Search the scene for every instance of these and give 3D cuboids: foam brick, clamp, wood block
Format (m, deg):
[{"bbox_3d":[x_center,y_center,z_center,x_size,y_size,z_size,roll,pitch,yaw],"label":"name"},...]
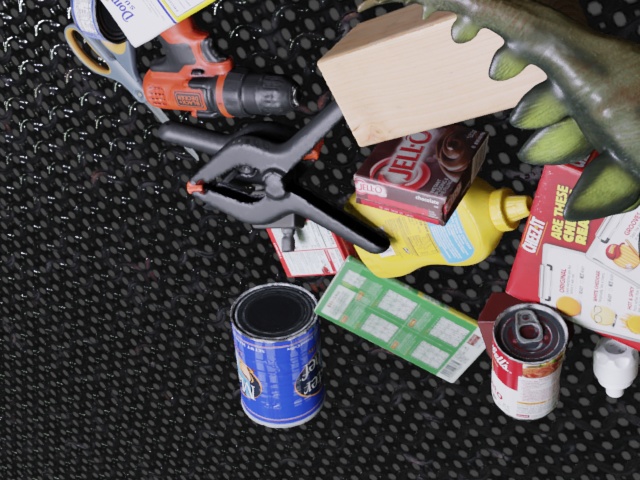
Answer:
[{"bbox_3d":[0.207,0.087,1.076,0.078,0.052,0.051,-2,123,36],"label":"foam brick"},{"bbox_3d":[-0.035,-0.070,1.047,0.210,0.036,0.164,5,116,21],"label":"clamp"},{"bbox_3d":[-0.075,-0.078,1.110,0.172,0.039,0.120,2,143,21],"label":"clamp"},{"bbox_3d":[0.115,-0.158,0.913,0.207,0.090,0.091,-11,117,40],"label":"wood block"}]

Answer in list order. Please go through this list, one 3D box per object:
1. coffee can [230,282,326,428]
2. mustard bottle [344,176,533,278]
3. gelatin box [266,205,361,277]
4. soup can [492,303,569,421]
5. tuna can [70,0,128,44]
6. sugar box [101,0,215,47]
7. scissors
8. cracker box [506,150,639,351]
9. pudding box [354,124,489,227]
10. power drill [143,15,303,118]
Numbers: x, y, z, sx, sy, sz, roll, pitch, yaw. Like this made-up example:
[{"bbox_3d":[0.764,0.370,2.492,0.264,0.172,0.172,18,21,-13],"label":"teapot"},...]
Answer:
[{"bbox_3d":[-0.048,0.135,1.250,0.103,0.102,0.140,15,131,23],"label":"coffee can"},{"bbox_3d":[0.121,-0.019,1.044,0.192,0.058,0.096,-10,113,39],"label":"mustard bottle"},{"bbox_3d":[-0.008,0.001,1.168,0.089,0.030,0.073,-5,120,35],"label":"gelatin box"},{"bbox_3d":[0.197,0.117,1.008,0.069,0.068,0.102,18,144,21],"label":"soup can"},{"bbox_3d":[-0.210,-0.241,1.067,0.034,0.086,0.086,17,132,24],"label":"tuna can"},{"bbox_3d":[-0.129,-0.248,0.955,0.177,0.048,0.093,-16,116,43],"label":"sugar box"},{"bbox_3d":[-0.192,-0.177,1.157,0.202,0.016,0.096,39,136,0],"label":"scissors"},{"bbox_3d":[0.291,0.014,0.948,0.214,0.072,0.164,24,134,17],"label":"cracker box"},{"bbox_3d":[0.095,-0.067,0.983,0.090,0.113,0.039,17,133,22],"label":"pudding box"},{"bbox_3d":[-0.113,-0.207,1.051,0.185,0.057,0.187,7,127,28],"label":"power drill"}]
